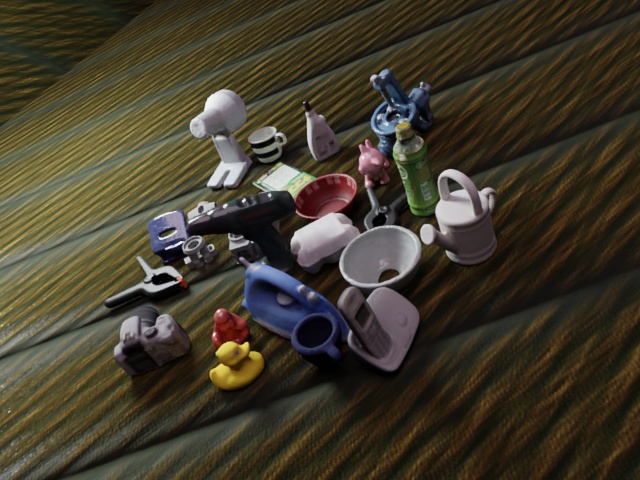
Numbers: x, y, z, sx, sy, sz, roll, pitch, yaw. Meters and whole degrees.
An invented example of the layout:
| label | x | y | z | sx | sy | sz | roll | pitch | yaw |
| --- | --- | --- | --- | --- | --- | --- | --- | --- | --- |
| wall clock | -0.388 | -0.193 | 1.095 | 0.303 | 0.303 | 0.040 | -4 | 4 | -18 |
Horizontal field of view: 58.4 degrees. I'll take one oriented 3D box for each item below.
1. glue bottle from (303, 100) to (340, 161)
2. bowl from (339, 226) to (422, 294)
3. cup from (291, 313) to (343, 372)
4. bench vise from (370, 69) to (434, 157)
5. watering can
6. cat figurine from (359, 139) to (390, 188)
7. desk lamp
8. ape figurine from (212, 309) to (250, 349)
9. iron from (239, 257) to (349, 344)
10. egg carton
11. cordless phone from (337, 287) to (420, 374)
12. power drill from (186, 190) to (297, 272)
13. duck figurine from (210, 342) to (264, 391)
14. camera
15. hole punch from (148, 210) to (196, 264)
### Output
| label | x | y | z | sx | sy | sz | roll | pitch | yaw |
| --- | --- | --- | --- | --- | --- | --- | --- | --- | --- |
| glue bottle | -0.007 | -0.295 | 1.515 | 0.078 | 0.173 | 0.037 | -29 | 40 | -5 |
| bowl | 0.127 | 0.053 | 1.141 | 0.167 | 0.075 | 0.167 | -14 | 41 | 13 |
| cup | 0.013 | 0.198 | 1.025 | 0.092 | 0.095 | 0.117 | -37 | 41 | -14 |
| bench vise | 0.192 | -0.347 | 1.434 | 0.121 | 0.220 | 0.208 | 5 | 48 | 32 |
| watering can | 0.267 | -0.046 | 1.084 | 0.100 | 0.194 | 0.173 | 11 | 52 | 36 |
| cat figurine | 0.125 | -0.191 | 1.378 | 0.067 | 0.118 | 0.127 | -14 | 41 | 13 |
| desk lamp | -0.274 | -0.287 | 1.613 | 0.117 | 0.214 | 0.203 | -1 | 45 | 26 |
| ape figurine | -0.186 | 0.176 | 1.154 | 0.077 | 0.092 | 0.076 | -17 | 40 | 10 |
| iron | -0.054 | 0.111 | 1.118 | 0.257 | 0.142 | 0.119 | 17 | 55 | 39 |
| egg carton | 0.012 | 0.004 | 1.258 | 0.150 | 0.070 | 0.107 | -29 | 40 | -5 |
| cordless phone | 0.096 | 0.126 | 0.989 | 0.093 | 0.185 | 0.148 | 5 | 48 | 32 |
| power drill | -0.145 | -0.007 | 1.242 | 0.229 | 0.209 | 0.075 | -27 | 40 | -2 |
| duck figurine | -0.167 | 0.231 | 1.088 | 0.104 | 0.086 | 0.077 | -26 | 39 | -1 |
| camera | -0.364 | 0.194 | 1.219 | 0.143 | 0.101 | 0.136 | -23 | 40 | 3 |
| hole punch | -0.375 | -0.010 | 1.456 | 0.108 | 0.091 | 0.101 | -22 | 40 | 4 |
